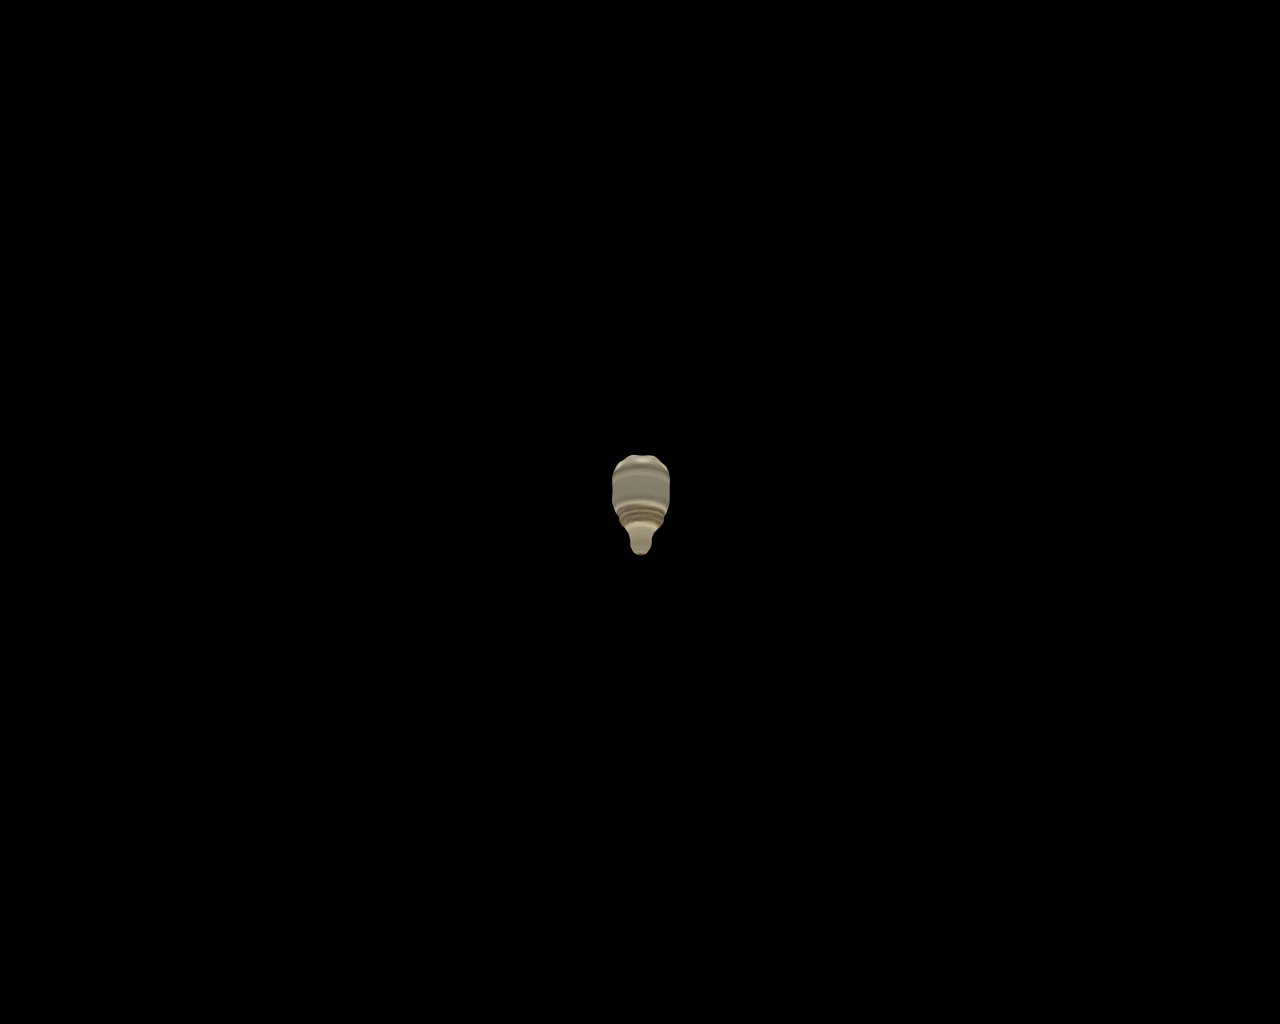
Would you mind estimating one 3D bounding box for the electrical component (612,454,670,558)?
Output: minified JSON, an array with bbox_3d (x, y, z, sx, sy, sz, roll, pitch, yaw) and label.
[{"bbox_3d":[0.001,-0.003,0.650,0.035,0.061,0.035,0,-22,0],"label":"electrical component"}]
